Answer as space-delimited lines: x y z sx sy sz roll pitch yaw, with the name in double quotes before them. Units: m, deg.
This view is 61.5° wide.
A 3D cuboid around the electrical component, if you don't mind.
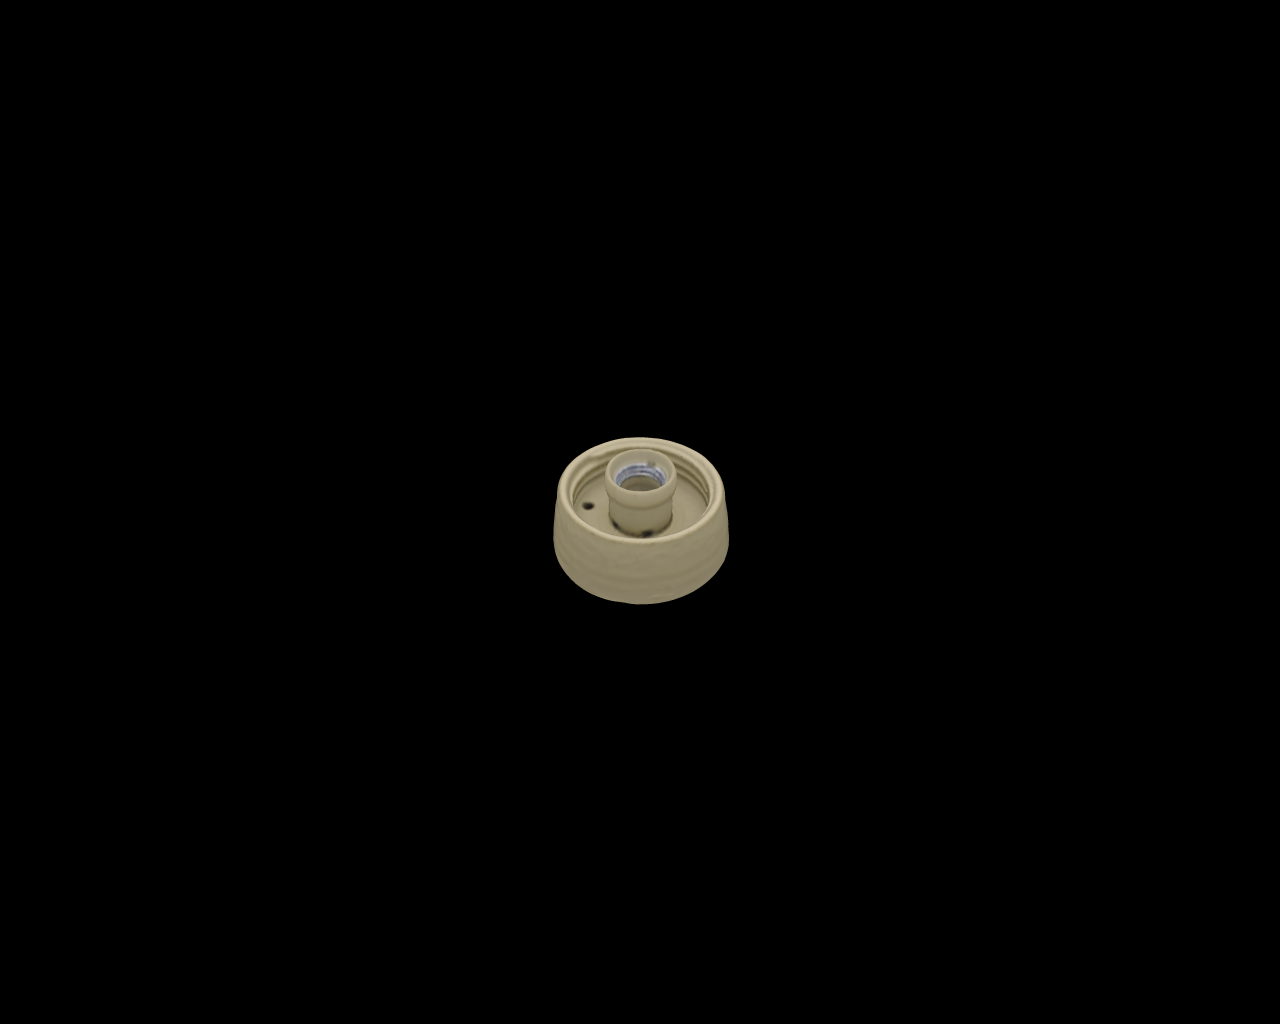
"electrical component" 0.001 -0.003 0.650 0.108 0.060 0.108 0 42 0
